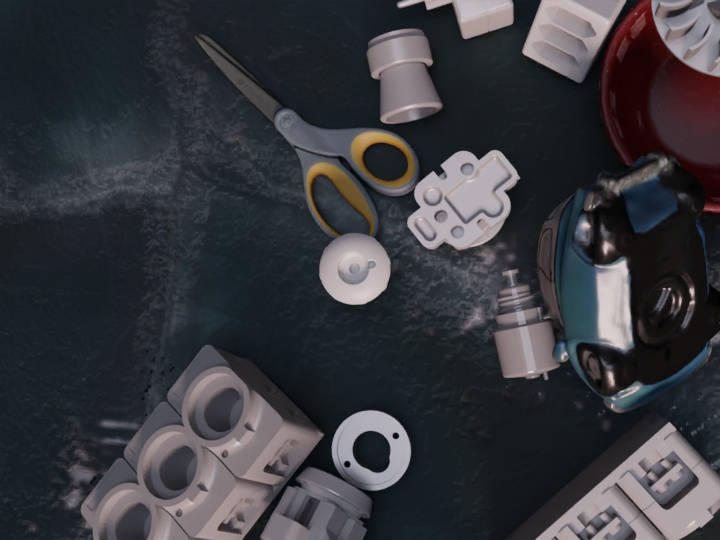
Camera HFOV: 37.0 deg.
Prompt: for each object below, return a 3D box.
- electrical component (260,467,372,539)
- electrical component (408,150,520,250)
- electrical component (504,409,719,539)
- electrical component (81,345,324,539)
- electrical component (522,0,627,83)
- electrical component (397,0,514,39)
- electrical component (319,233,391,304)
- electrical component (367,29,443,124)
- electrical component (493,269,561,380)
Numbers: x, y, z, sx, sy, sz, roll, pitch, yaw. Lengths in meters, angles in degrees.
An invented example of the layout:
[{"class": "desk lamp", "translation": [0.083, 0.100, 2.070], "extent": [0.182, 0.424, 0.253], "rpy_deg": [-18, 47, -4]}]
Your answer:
[{"class": "electrical component", "translation": [-0.027, 0.172, 0.737], "extent": [0.058, 0.078, 0.057], "rpy_deg": [13, 67, 38]}, {"class": "electrical component", "translation": [0.072, -0.046, 0.736], "extent": [0.078, 0.057, 0.058], "rpy_deg": [-39, 83, 5]}, {"class": "electrical component", "translation": [0.160, 0.167, 0.697], "extent": [0.150, 0.089, 0.061], "rpy_deg": [-43, 83, 5]}, {"class": "electrical component", "translation": [-0.112, 0.138, 0.738], "extent": [0.089, 0.062, 0.150], "rpy_deg": [40, 94, 33]}, {"class": "electrical component", "translation": [0.154, -0.181, 0.729], "extent": [0.047, 0.065, 0.076], "rpy_deg": [30, 63, 9]}, {"class": "electrical component", "translation": [0.059, -0.204, 0.749], "extent": [0.076, 0.047, 0.083], "rpy_deg": [-17, 85, 8]}, {"class": "electrical component", "translation": [0.000, 0.000, 0.742], "extent": [0.048, 0.062, 0.048], "rpy_deg": [0, 88, 9]}, {"class": "electrical component", "translation": [0.031, -0.135, 0.752], "extent": [0.045, 0.045, 0.055], "rpy_deg": [-12, 85, 8]}, {"class": "electrical component", "translation": [0.111, 0.039, 0.735], "extent": [0.040, 0.040, 0.078], "rpy_deg": [-12, 86, 8]}]
